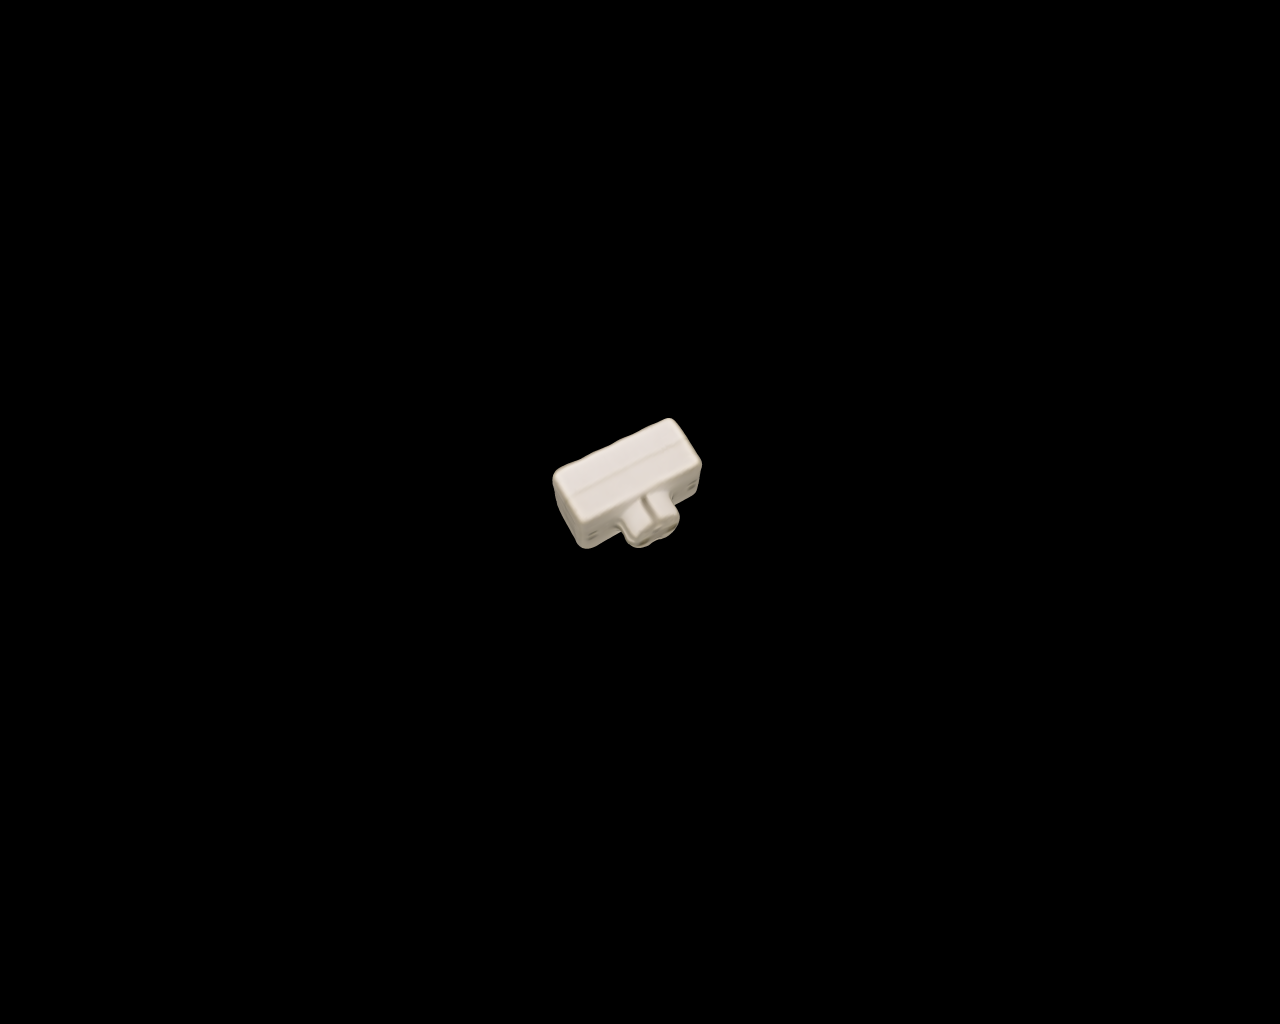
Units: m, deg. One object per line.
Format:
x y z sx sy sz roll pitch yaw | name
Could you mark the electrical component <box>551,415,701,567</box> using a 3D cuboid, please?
0.001 -0.003 0.650 0.083 0.076 0.047 -26 -20 -11 | electrical component
